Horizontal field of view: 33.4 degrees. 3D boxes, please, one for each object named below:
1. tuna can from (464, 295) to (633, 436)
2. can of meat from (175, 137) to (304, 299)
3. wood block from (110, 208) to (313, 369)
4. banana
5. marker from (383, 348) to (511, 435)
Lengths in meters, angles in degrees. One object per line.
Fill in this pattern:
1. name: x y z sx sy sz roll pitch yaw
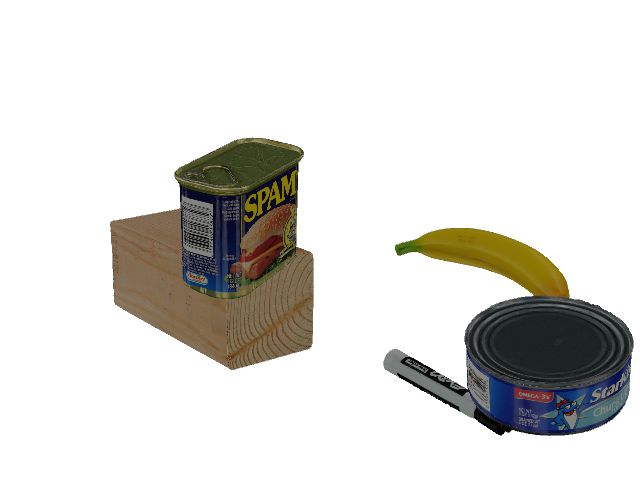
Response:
1. tuna can: 0.119 0.065 0.561 0.086 0.034 0.086 -4 27 2
2. can of meat: -0.056 -0.016 0.751 0.058 0.084 0.101 15 27 25
3. wood block: -0.103 0.038 0.976 0.090 0.090 0.206 -12 19 -36
4. banana: 0.168 0.022 1.035 0.198 0.037 0.069 16 46 42
5. marker: 0.096 0.113 0.802 0.020 0.020 0.121 0 19 -44
